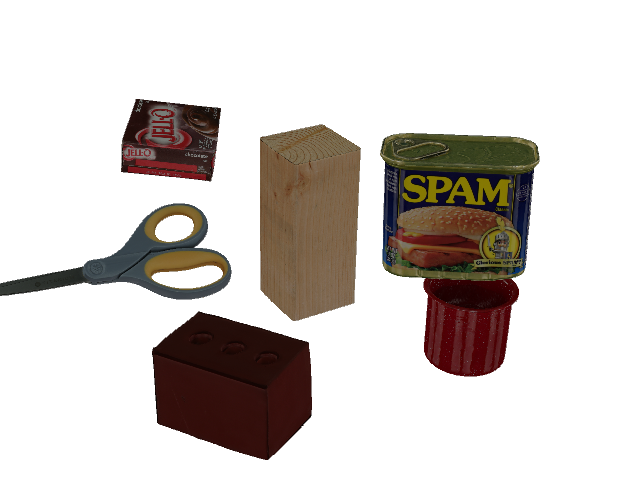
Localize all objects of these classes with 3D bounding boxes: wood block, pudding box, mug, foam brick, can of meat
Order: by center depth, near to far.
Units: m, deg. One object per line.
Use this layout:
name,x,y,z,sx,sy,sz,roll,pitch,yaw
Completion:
foam brick,-0.050,0.083,0.615,0.078,0.051,0.052,13,28,23
can of meat,0.090,-0.022,0.710,0.102,0.084,0.057,3,25,6
mug,0.143,0.075,1.067,0.093,0.081,0.117,-4,27,-10
pudding box,-0.148,-0.102,1.070,0.090,0.039,0.113,6,27,-5
wood block,-0.015,-0.021,1.275,0.090,0.206,0.090,-15,32,-27

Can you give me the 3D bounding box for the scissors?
scissors,-0.172,0.009,0.861,0.201,0.096,0.016,3,-33,-9
